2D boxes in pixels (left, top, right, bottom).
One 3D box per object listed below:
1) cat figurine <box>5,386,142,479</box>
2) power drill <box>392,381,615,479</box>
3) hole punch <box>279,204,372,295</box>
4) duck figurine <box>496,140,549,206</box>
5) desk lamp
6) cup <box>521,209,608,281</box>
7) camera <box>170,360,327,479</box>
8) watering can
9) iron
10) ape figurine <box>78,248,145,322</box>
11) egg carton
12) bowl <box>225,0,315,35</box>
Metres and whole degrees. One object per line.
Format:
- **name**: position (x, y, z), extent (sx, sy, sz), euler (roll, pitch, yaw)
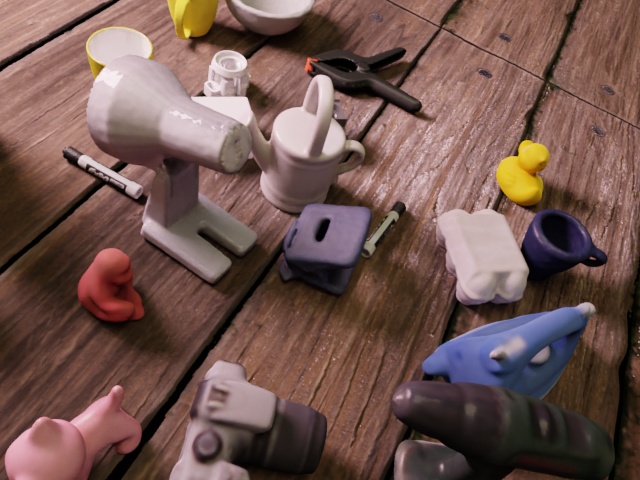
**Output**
- **cat figurine**: position (-0.227, 0.183, 0.520), extent (0.067, 0.117, 0.128), euler (39, 53, 13)
- **power drill**: position (0.150, 0.207, 0.562), extent (0.230, 0.208, 0.075), euler (10, 52, -10)
- **hole punch**: position (0.007, 0.003, 0.744), extent (0.101, 0.091, 0.109), euler (21, 51, -1)
- **duck figurine**: position (0.343, -0.116, 0.940), extent (0.078, 0.086, 0.104), euler (5, 53, -13)
- **desk lamp**: position (-0.163, -0.087, 0.680), extent (0.203, 0.213, 0.118), euler (33, 52, 9)
- **cup**: position (0.341, 0.022, 0.831), extent (0.117, 0.095, 0.092), euler (26, 51, 3)
- **camera**: position (-0.065, 0.201, 0.568), extent (0.137, 0.101, 0.143), euler (16, 51, -5)
- **watering can**: position (-0.024, -0.132, 0.768), extent (0.173, 0.194, 0.100), euler (-13, 59, -25)
- **iron**: position (0.259, 0.126, 0.699), extent (0.259, 0.141, 0.118), euler (-20, 62, -28)
- **ape figurine**: position (-0.231, 0.045, 0.638), extent (0.076, 0.092, 0.078), euler (13, 52, -8)
- **egg carton**: position (0.227, 0.022, 0.812), extent (0.107, 0.069, 0.150), euler (-1, 55, -18)
- **bowl**: position (-0.098, -0.424, 1.039), extent (0.167, 0.074, 0.167), euler (9, 53, -11)
